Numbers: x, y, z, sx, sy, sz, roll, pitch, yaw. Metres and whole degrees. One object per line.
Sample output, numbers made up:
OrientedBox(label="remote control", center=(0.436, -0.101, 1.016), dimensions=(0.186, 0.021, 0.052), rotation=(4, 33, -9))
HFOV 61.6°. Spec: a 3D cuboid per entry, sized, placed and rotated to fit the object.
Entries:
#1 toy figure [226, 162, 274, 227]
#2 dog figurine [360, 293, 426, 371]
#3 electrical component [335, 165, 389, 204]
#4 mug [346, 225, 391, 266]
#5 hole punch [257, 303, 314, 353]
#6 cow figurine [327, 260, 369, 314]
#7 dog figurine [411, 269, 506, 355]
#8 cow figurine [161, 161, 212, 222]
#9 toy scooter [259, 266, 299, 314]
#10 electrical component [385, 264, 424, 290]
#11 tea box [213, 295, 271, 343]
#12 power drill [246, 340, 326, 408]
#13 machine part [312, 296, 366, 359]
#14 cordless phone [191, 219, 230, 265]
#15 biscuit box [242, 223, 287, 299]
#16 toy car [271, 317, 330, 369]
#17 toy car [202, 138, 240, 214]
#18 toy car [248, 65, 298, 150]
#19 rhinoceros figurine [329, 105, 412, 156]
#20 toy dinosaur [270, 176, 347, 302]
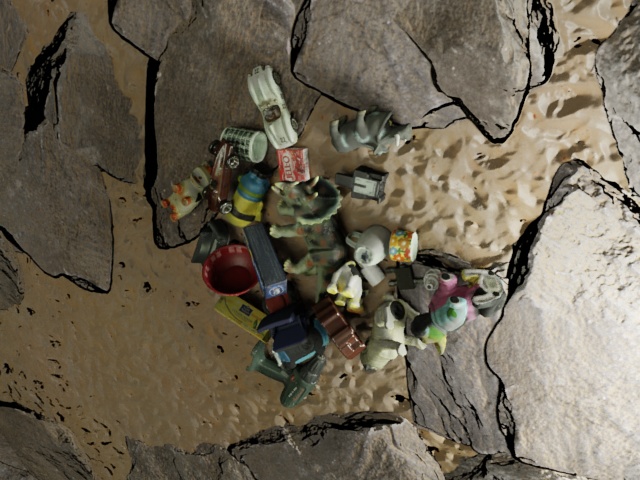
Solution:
OrientedBox(label="toy figure", center=(-0.186, -0.115, 1.391), dimensions=(0.082, 0.089, 0.180), rotation=(58, 134, 34))
OrientedBox(label="dog figurine", center=(0.154, 0.238, 1.375), dimensions=(0.190, 0.121, 0.172), rotation=(-32, 60, 49))
OrientedBox(label="electrical component", center=(0.098, -0.134, 1.271), dimensions=(0.119, 0.048, 0.074), rotation=(13, 115, 22))
OrientedBox(label="mug", center=(0.113, 0.012, 1.288), dimensions=(0.110, 0.107, 0.080), rotation=(27, 118, 12))
OrientedBox(label="hole punch", center=(-0.093, 0.212, 1.391), dimensions=(0.142, 0.116, 0.092), rotation=(-25, 122, 22))
OrientedBox(label="cow figurine", center=(0.078, 0.121, 1.354), dimensions=(0.068, 0.098, 0.167), rotation=(9, 155, 23))
OrientedBox(label="dog figurine", center=(0.316, 0.174, 1.255), dimensions=(0.192, 0.108, 0.219), rotation=(-4, 137, -11))
OrientedBox(label="cow figurine", center=(-0.338, -0.137, 1.453), dimensions=(0.085, 0.127, 0.195), rotation=(52, 137, 0))
OrientedBox(label="toy scooter", center=(-0.108, 0.122, 1.460), dimensions=(0.135, 0.075, 0.183), rotation=(-15, 99, 32))
OrientedBox(label="electrical component", center=(0.209, 0.090, 1.322), dimensions=(0.094, 0.021, 0.063), rotation=(-6, 107, 28))
OrientedBox(label="tea box", center=(-0.208, 0.218, 1.525), dimensions=(0.170, 0.098, 0.068), rotation=(30, 77, 10))
OrientedBox(label="power drill", center=(-0.102, 0.369, 1.561), dimensions=(0.207, 0.086, 0.231), rotation=(25, 122, 6))
OrientedBox(label="machine part", center=(0.049, 0.219, 1.353), dimensions=(0.056, 0.179, 0.179), rotation=(-36, 92, 0))
OrientedBox(label="cordless phone", center=(-0.255, 0.041, 1.508), dimensions=(0.184, 0.089, 0.146), rotation=(26, 119, 2))
OrientedBox(label="biscuit box", center=(-0.143, 0.052, 1.387), dimensions=(0.059, 0.063, 0.203), rotation=(92, 158, -52))
OrientedBox(label="toy car", center=(-0.063, 0.277, 1.479), dimensions=(0.109, 0.162, 0.103), rotation=(63, 166, -18))
OrientedBox(label="toy car", center=(-0.251, -0.155, 1.335), dimensions=(0.089, 0.053, 0.202), rotation=(44, 135, 30))
OrientedBox(label="toy car", center=(-0.114, -0.319, 1.294), dimensions=(0.074, 0.056, 0.201), rotation=(-15, 103, 30))
OrientedBox(label="rhinoceros figurine", center=(0.110, -0.241, 1.207), dimensions=(0.190, 0.073, 0.112), rotation=(-5, 107, 28))
OrientedBox(label="toy dinosaur", center=(-0.003, 0.003, 1.331), dimensions=(0.192, 0.131, 0.404), rotation=(-8, 120, 31))
